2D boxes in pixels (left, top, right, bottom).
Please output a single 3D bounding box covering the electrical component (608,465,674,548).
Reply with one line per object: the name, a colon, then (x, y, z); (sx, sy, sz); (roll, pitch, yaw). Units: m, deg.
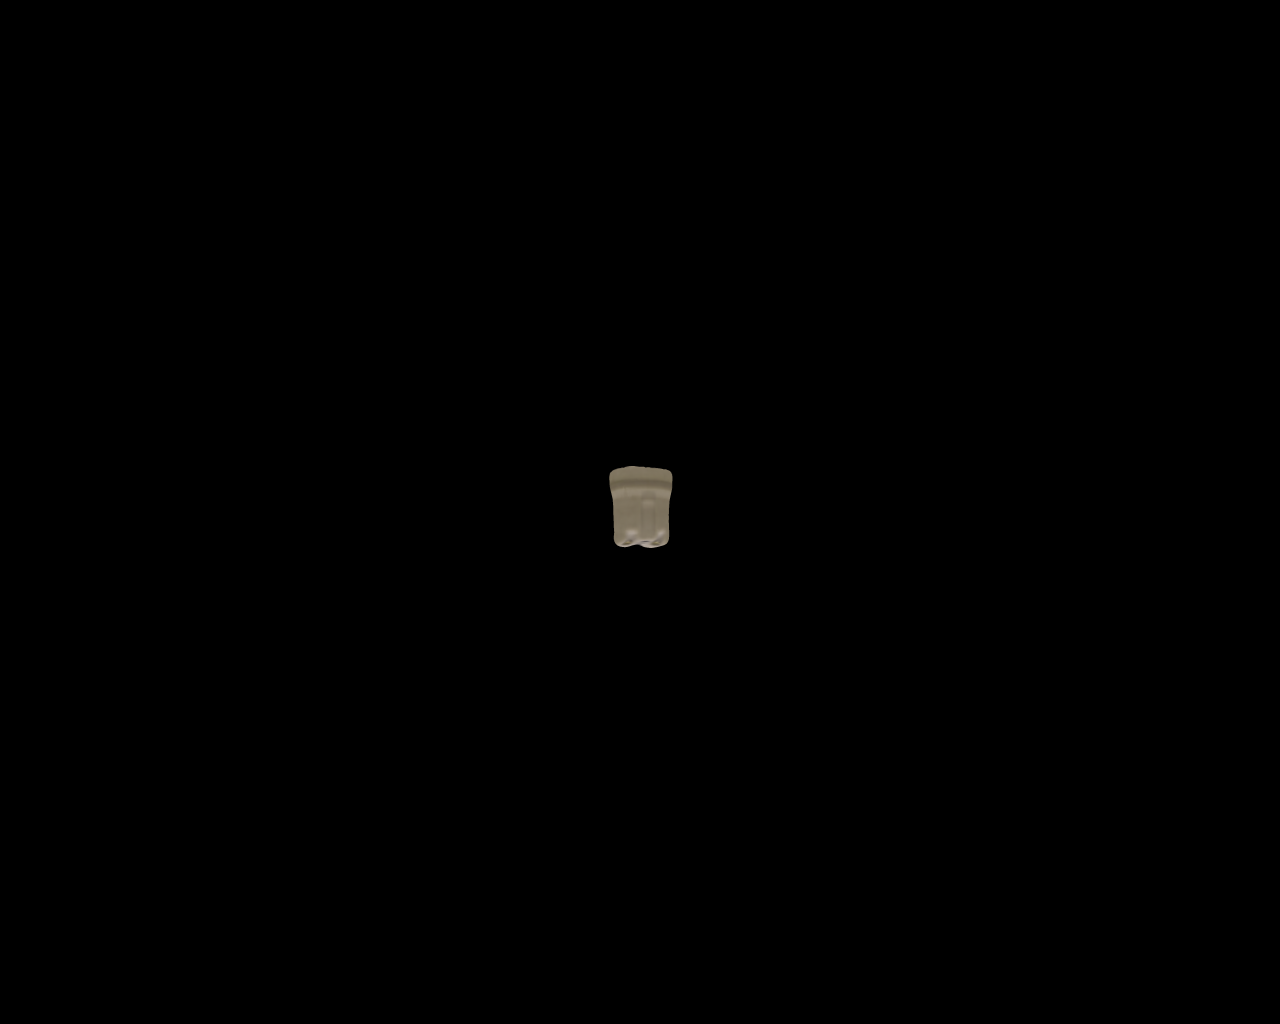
electrical component: (0.001, -0.003, 0.650); (0.040, 0.046, 0.040); (0, -7, 0)
